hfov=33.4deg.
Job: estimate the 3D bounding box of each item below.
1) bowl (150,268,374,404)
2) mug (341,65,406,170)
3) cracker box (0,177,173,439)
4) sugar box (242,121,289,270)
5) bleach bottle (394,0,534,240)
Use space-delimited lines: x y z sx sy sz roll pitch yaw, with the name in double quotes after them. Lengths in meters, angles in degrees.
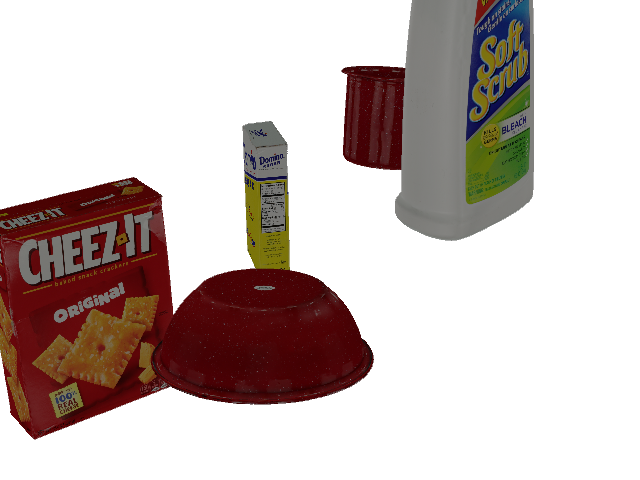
-0.041 0.059 0.765 0.162 0.055 0.162 1 16 0 "bowl"
0.075 -0.110 0.957 0.117 0.081 0.093 2 16 -7 "mug"
-0.227 0.064 1.033 0.163 0.214 0.072 -18 28 -32 "cracker box"
-0.068 -0.051 1.329 0.048 0.176 0.093 -9 25 -12 "sugar box"
0.095 -0.132 0.697 0.102 0.251 0.068 -25 35 -32 "bleach bottle"
